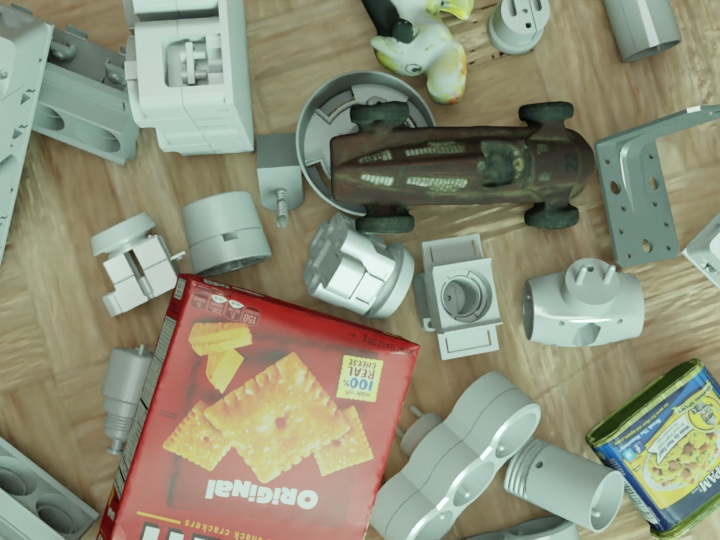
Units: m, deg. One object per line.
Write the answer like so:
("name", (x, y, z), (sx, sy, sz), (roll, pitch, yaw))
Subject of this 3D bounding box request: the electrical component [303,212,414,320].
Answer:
("electrical component", (0.000, 0.000, 0.741), (0.057, 0.078, 0.058), (25, 105, -20))

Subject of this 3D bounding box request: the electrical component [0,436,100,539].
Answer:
("electrical component", (-0.248, 0.158, 0.726), (0.121, 0.078, 0.063), (38, 109, 0))

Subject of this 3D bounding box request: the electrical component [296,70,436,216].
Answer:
("electrical component", (0.005, -0.085, 0.746), (0.099, 0.064, 0.099), (0, 87, -3))

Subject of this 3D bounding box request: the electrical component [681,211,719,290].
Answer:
("electrical component", (0.338, 0.013, 0.755), (0.186, 0.060, 0.105), (44, 87, 0))

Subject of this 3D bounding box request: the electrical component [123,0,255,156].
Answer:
("electrical component", (-0.106, -0.138, 0.683), (0.060, 0.186, 0.105), (-4, 88, -2))

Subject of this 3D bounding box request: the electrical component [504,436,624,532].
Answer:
("electrical component", (0.135, 0.144, 0.741), (0.081, 0.043, 0.043), (18, 86, 41))

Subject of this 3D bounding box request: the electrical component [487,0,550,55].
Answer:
("electrical component", (0.113, -0.178, 0.763), (0.040, 0.046, 0.040), (0, 88, -2))

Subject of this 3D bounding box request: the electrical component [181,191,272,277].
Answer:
("electrical component", (-0.094, -0.025, 0.746), (0.055, 0.055, 0.047), (-16, 84, -3))

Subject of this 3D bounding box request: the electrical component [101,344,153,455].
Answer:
("electrical component", (-0.160, 0.089, 0.745), (0.040, 0.040, 0.078), (15, 88, -1))

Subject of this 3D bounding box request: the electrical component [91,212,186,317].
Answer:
("electrical component", (-0.156, -0.007, 0.747), (0.066, 0.048, 0.055), (-26, 96, -3))

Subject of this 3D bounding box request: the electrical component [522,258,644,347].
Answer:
("electrical component", (0.156, 0.018, 0.741), (0.077, 0.079, 0.043), (-2, 60, -2))

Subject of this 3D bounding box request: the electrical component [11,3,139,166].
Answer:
("electrical component", (-0.207, -0.129, 0.740), (0.121, 0.078, 0.063), (22, 65, -1))

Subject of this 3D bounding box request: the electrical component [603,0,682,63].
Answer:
("electrical component", (0.196, -0.194, 0.768), (0.043, 0.043, 0.081), (-17, 88, -3))

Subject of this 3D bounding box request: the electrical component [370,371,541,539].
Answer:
("electrical component", (0.053, 0.124, 0.745), (0.138, 0.052, 0.074), (-49, 58, 0))

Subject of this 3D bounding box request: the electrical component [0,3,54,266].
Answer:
("electrical component", (-0.278, -0.086, 0.695), (0.105, 0.060, 0.186), (22, 118, -1))

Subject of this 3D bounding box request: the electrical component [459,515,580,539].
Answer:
("electrical component", (0.091, 0.224, 0.741), (0.138, 0.052, 0.073), (-15, 88, -3))

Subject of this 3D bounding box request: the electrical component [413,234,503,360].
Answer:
("electrical component", (0.065, 0.019, 0.743), (0.042, 0.064, 0.081), (-8, 88, -14))
